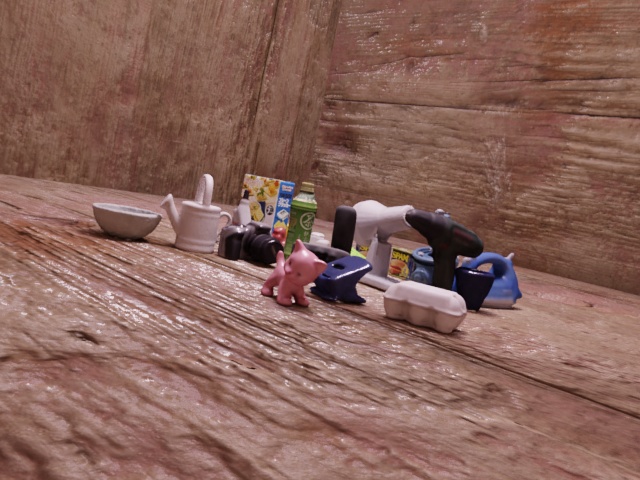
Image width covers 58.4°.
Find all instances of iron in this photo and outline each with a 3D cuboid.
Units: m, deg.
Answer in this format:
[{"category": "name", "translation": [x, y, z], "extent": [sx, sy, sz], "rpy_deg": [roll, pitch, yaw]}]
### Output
[{"category": "iron", "translation": [0.415, 0.094, 1.468], "extent": [0.259, 0.141, 0.118], "rpy_deg": [7, 6, -39]}]

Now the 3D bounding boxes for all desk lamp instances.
[{"category": "desk lamp", "translation": [0.162, 0.010, 1.444], "extent": [0.118, 0.213, 0.202], "rpy_deg": [7, 7, -40]}]

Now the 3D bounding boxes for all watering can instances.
[{"category": "watering can", "translation": [-0.308, -0.071, 1.441], "extent": [0.100, 0.194, 0.173], "rpy_deg": [16, 7, 43]}]

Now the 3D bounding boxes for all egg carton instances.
[{"category": "egg carton", "translation": [0.196, 0.123, 1.070], "extent": [0.150, 0.069, 0.107], "rpy_deg": [13, 5, 23]}]

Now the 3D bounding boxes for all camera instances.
[{"category": "camera", "translation": [-0.161, 0.007, 1.427], "extent": [0.144, 0.101, 0.136], "rpy_deg": [7, 6, -37]}]

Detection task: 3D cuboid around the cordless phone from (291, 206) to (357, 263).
[{"category": "cordless phone", "translation": [0.012, 0.005, 1.338], "extent": [0.147, 0.185, 0.094], "rpy_deg": [12, 5, 9]}]

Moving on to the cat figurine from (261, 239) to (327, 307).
[{"category": "cat figurine", "translation": [-0.046, 0.055, 1.027], "extent": [0.067, 0.118, 0.127], "rpy_deg": [7, 6, -36]}]

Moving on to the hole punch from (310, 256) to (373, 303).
[{"category": "hole punch", "translation": [0.042, 0.075, 1.153], "extent": [0.101, 0.091, 0.108], "rpy_deg": [8, 6, -27]}]

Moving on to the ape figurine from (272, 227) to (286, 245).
[{"category": "ape figurine", "translation": [-0.117, 0.008, 1.559], "extent": [0.076, 0.092, 0.077], "rpy_deg": [7, 6, -37]}]

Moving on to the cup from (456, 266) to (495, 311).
[{"category": "cup", "translation": [0.350, 0.115, 1.354], "extent": [0.092, 0.095, 0.117], "rpy_deg": [8, 6, -26]}]

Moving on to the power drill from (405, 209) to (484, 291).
[{"category": "power drill", "translation": [0.273, 0.045, 1.320], "extent": [0.230, 0.208, 0.075], "rpy_deg": [8, 6, -31]}]

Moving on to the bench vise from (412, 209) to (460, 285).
[{"category": "bench vise", "translation": [0.332, 0.024, 1.616], "extent": [0.121, 0.220, 0.208], "rpy_deg": [13, 5, 20]}]

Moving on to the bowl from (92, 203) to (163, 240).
[{"category": "bowl", "translation": [-0.482, -0.042, 1.421], "extent": [0.167, 0.075, 0.167], "rpy_deg": [11, 5, -1]}]

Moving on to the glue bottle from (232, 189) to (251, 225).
[{"category": "glue bottle", "translation": [-0.217, -0.055, 1.579], "extent": [0.077, 0.173, 0.037], "rpy_deg": [15, 7, 41]}]
